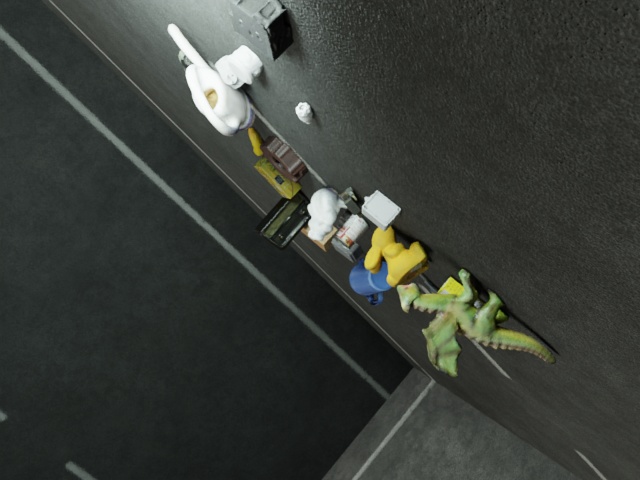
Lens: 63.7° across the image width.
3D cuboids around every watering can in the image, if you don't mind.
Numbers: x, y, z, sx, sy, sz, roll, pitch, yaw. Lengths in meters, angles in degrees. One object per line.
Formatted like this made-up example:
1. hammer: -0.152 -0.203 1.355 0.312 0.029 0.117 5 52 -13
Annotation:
1. watering can: -0.294 -0.426 1.417 0.223 0.103 0.352 12 -130 -65

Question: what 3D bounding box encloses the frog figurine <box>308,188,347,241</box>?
1. frog figurine: 0.005 -0.082 1.625 0.139 0.161 0.120 31 163 49

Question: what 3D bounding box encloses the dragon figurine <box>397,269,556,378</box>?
1. dragon figurine: 0.368 0.235 1.291 0.413 0.245 0.120 43 165 14
